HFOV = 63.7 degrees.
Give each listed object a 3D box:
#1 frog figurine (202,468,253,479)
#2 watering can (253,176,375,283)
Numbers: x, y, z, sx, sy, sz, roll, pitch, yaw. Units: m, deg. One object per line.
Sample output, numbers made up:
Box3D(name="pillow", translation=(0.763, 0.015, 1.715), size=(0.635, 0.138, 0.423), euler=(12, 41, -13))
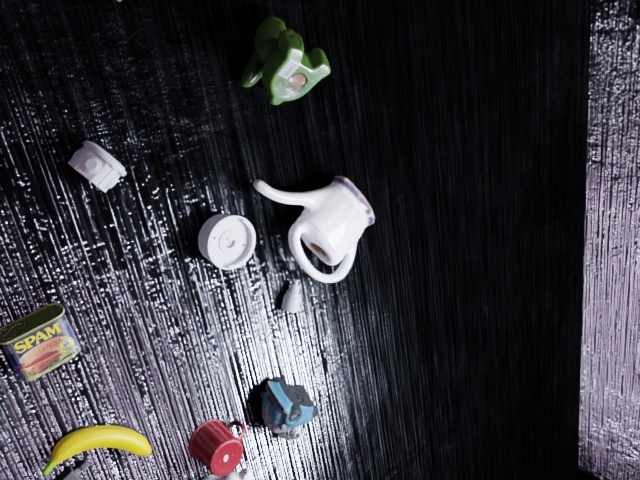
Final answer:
Box3D(name="frog figurine", translation=(-0.214, 0.537, 1.070), size=(0.122, 0.138, 0.159), euler=(44, 89, -10))
Box3D(name="watering can", translation=(0.004, -0.058, 1.152), size=(0.228, 0.104, 0.341), euler=(-49, 128, -23))
